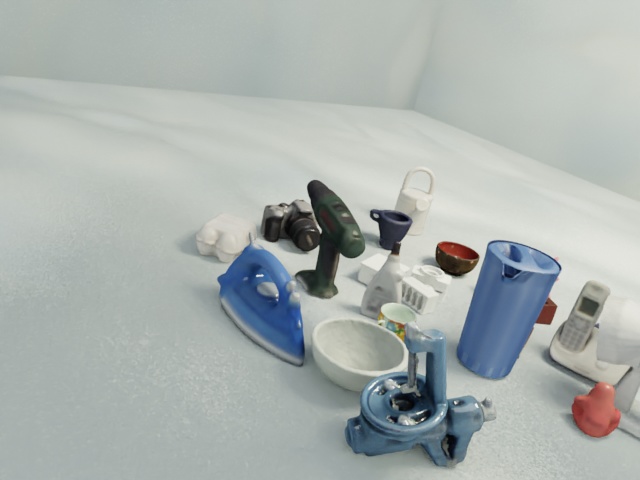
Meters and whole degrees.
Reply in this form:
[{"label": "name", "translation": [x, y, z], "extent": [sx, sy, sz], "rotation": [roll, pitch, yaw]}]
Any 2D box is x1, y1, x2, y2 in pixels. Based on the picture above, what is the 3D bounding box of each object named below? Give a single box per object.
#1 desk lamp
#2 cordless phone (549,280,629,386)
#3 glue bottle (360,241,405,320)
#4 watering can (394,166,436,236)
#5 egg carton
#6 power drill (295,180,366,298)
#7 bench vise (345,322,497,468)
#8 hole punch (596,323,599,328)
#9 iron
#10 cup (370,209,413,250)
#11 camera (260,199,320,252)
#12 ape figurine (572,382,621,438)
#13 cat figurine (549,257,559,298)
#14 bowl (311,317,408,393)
[{"label": "desk lamp", "translation": [0.572, 0.225, 1.011], "extent": [0.202, 0.213, 0.118], "rotation": [27, 27, 29]}, {"label": "cordless phone", "translation": [0.553, 0.184, 1.132], "extent": [0.147, 0.185, 0.094], "rotation": [26, 26, 27]}, {"label": "glue bottle", "translation": [0.137, 0.081, 1.153], "extent": [0.078, 0.173, 0.037], "rotation": [19, 23, 12]}, {"label": "watering can", "translation": [0.279, -0.116, 1.659], "extent": [0.101, 0.194, 0.172], "rotation": [1, 26, -26]}, {"label": "egg carton", "translation": [-0.209, -0.007, 1.296], "extent": [0.107, 0.069, 0.150], "rotation": [18, 23, 10]}, {"label": "power drill", "translation": [0.011, 0.004, 1.214], "extent": [0.076, 0.208, 0.228], "rotation": [-1, 27, -30]}, {"label": "bench vise", "translation": [0.151, 0.209, 0.807], "extent": [0.208, 0.220, 0.121], "rotation": [-1, 27, -30]}, {"label": "hole punch", "translation": [0.665, 0.209, 1.258], "extent": [0.109, 0.091, 0.101], "rotation": [3, 25, -23]}, {"label": "iron", "translation": [-0.086, 0.097, 1.033], "extent": [0.119, 0.141, 0.257], "rotation": [-4, 29, -36]}, {"label": "cup", "translation": [0.179, -0.027, 1.525], "extent": [0.117, 0.095, 0.092], "rotation": [21, 24, 17]}, {"label": "camera", "translation": [-0.059, -0.037, 1.408], "extent": [0.143, 0.101, 0.136], "rotation": [3, 25, -23]}, {"label": "ape figurine", "translation": [0.476, 0.284, 0.978], "extent": [0.077, 0.092, 0.076], "rotation": [27, 26, 29]}, {"label": "cat figurine", "translation": [0.560, 0.093, 1.430], "extent": [0.067, 0.118, 0.128], "rotation": [24, 25, 23]}, {"label": "bowl", "translation": [0.060, 0.202, 0.957], "extent": [0.167, 0.075, 0.167], "rotation": [12, 23, -5]}]
